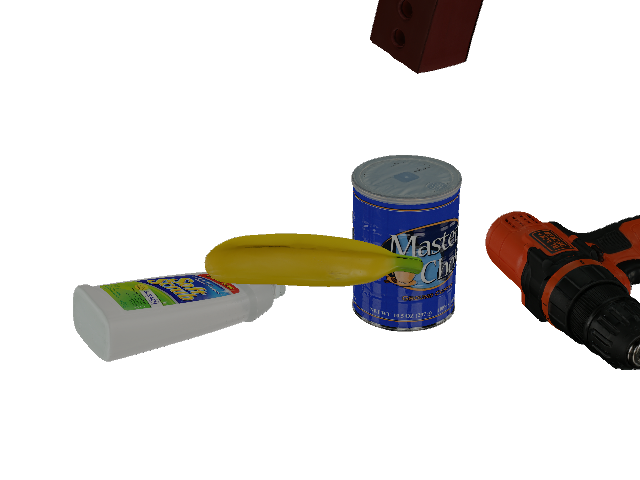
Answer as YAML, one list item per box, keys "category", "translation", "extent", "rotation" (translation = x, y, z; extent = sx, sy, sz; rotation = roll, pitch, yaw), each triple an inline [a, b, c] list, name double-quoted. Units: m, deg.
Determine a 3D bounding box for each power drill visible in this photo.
- category: "power drill"
  translation: [0.231, 0.019, 0.736]
  extent: [0.187, 0.057, 0.184]
  rotation: [-9, 28, -16]

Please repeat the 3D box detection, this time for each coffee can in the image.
- category: "coffee can"
  translation: [0.081, 0.001, 1.025]
  extent: [0.103, 0.140, 0.103]
  rotation: [-1, 27, 0]

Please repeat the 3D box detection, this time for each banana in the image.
- category: "banana"
  translation: [-0.025, 0.018, 0.800]
  extent: [0.198, 0.037, 0.069]
  rotation: [1, -18, 35]

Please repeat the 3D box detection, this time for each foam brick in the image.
- category: "foam brick"
  translation: [0.075, -0.163, 0.730]
  extent: [0.051, 0.078, 0.053]
  rotation: [-23, 50, -36]

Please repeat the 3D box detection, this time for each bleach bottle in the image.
- category: "bleach bottle"
  translation: [-0.158, 0.074, 1.269]
  extent: [0.250, 0.068, 0.103]
  rotation: [-12, 32, -33]
